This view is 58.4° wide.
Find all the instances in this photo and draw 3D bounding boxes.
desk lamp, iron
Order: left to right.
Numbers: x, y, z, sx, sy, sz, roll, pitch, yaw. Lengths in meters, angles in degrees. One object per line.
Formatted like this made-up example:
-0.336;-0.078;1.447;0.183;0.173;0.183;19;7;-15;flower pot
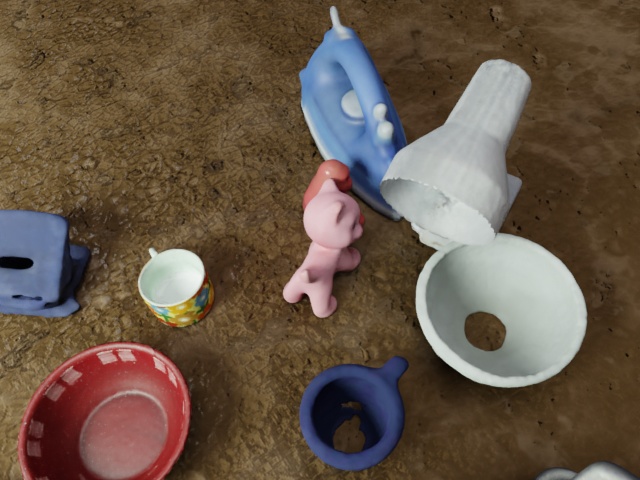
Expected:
0.055;-0.163;0.710;0.119;0.141;0.258;-18;59;-8;iron
0.152;-0.068;0.605;0.117;0.214;0.203;25;62;17;desk lamp

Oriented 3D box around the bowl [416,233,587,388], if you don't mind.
0.179;0.079;0.593;0.167;0.075;0.167;-1;58;2;bowl

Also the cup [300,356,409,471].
0.038;0.164;0.535;0.091;0.095;0.118;38;67;23;cup

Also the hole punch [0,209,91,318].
-0.324;0.027;0.637;0.108;0.091;0.101;3;58;4;hole punch

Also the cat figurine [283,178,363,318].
0.006;0.002;0.623;0.067;0.118;0.128;19;61;14;cat figurine

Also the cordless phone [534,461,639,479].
0.229;0.233;0.430;0.147;0.185;0.094;27;63;18;cordless phone

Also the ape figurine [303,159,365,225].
0.016;-0.058;0.676;0.076;0.092;0.078;2;58;4;ape figurine
